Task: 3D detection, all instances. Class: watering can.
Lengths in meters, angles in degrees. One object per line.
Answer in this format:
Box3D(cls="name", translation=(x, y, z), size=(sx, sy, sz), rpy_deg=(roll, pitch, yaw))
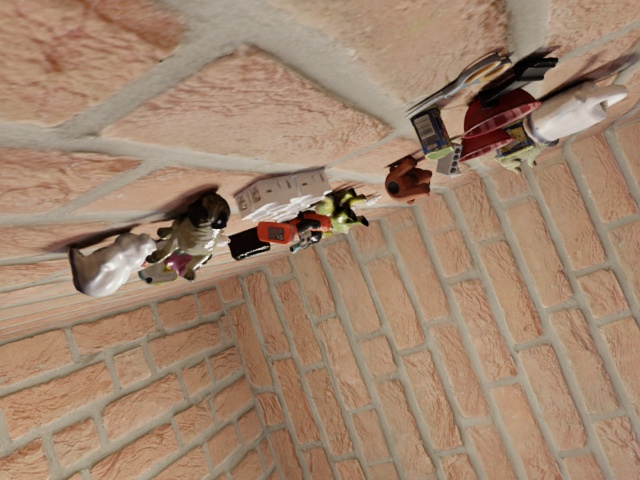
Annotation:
Box3D(cls="watering can", translation=(0.582, -0.305, 1.210), size=(0.350, 0.104, 0.222), rpy_deg=(-17, 175, -43))

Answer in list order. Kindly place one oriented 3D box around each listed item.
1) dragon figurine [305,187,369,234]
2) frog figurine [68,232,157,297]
Box3D(cls="dragon figurine", translation=(0.005, -0.079, 1.570), size=(0.241, 0.124, 0.408), rpy_deg=(-16, 162, 29))
Box3D(cls="frog figurine", translation=(-0.408, 0.049, 1.033), size=(0.160, 0.125, 0.134), rpy_deg=(-7, 152, -14))
